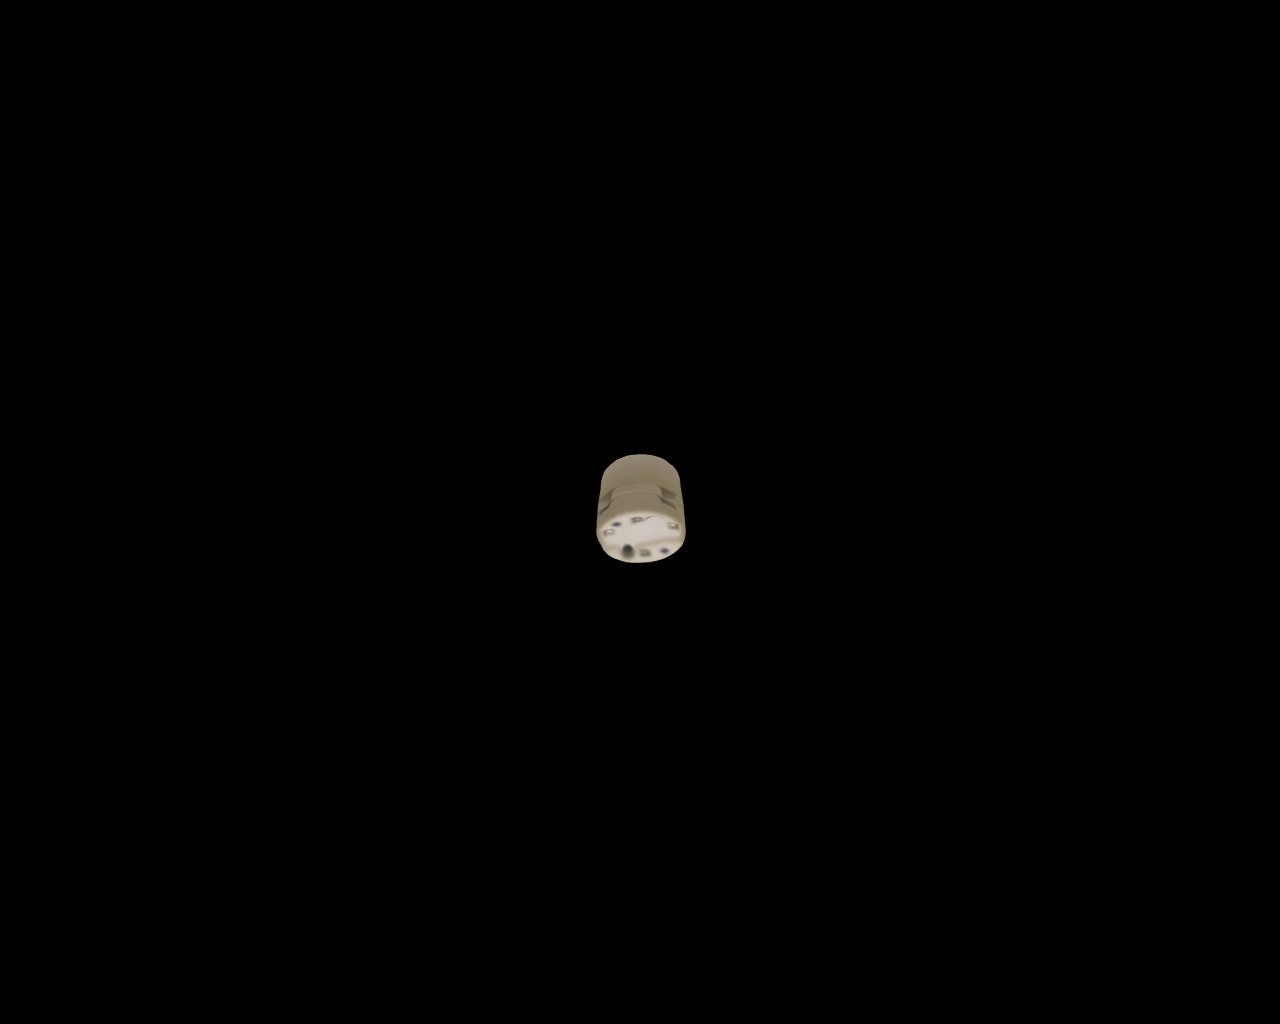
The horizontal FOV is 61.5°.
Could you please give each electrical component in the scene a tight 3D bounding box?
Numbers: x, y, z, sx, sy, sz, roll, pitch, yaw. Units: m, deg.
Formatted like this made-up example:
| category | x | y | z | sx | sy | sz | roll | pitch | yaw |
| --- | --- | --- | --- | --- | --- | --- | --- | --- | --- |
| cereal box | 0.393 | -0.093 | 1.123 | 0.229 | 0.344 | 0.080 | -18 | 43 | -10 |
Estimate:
| category | x | y | z | sx | sy | sz | roll | pitch | yaw |
| --- | --- | --- | --- | --- | --- | --- | --- | --- | --- |
| electrical component | 0.001 | -0.003 | 0.650 | 0.055 | 0.047 | 0.055 | 0 | -37 | 0 |
